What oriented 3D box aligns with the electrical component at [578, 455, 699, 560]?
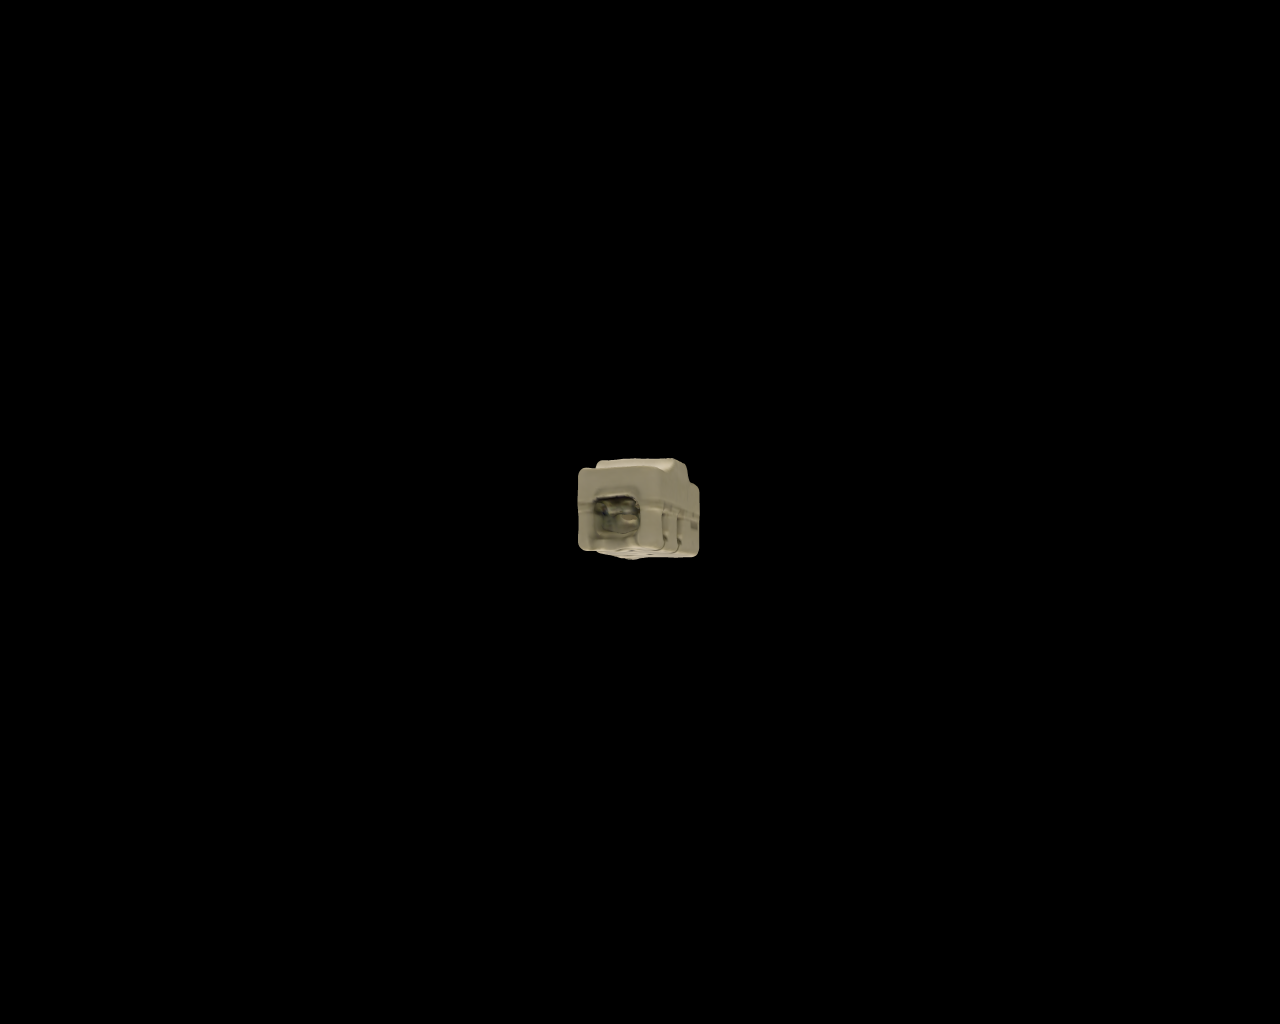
[{"bbox_3d":[0.001,-0.003,0.650,0.050,0.055,0.089,-2,-7,19],"label":"electrical component"}]
